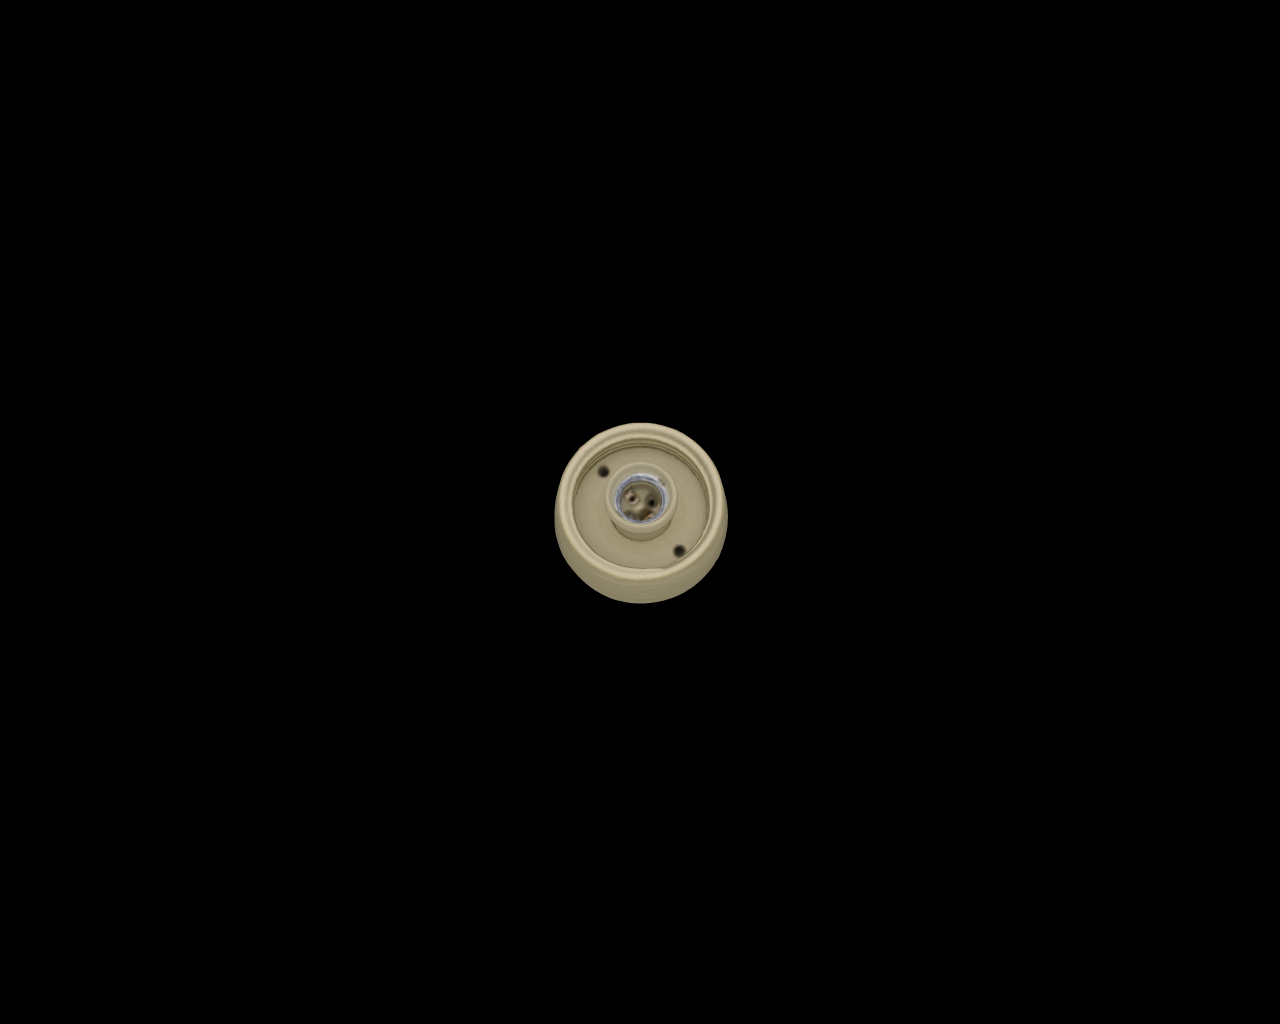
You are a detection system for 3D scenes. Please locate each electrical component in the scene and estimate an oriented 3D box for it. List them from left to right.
[{"bbox_3d":[0.001,-0.003,0.650,0.108,0.108,0.060,0,-16,0],"label":"electrical component"}]
